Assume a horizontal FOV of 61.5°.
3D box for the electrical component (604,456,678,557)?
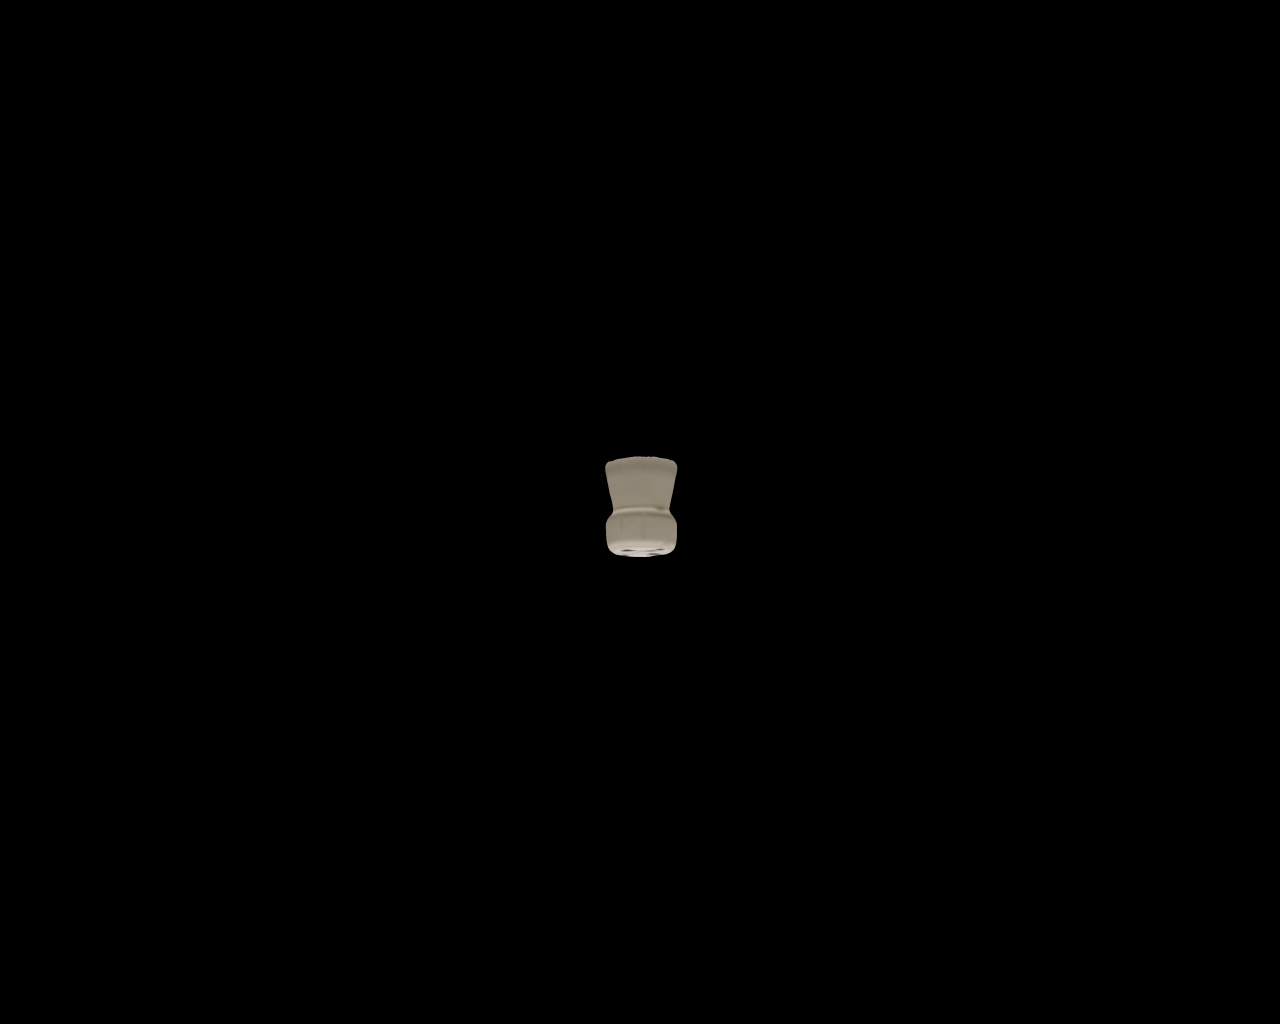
[{"bbox_3d":[0.001,-0.003,0.650,0.045,0.055,0.045,0,-11,0],"label":"electrical component"}]
